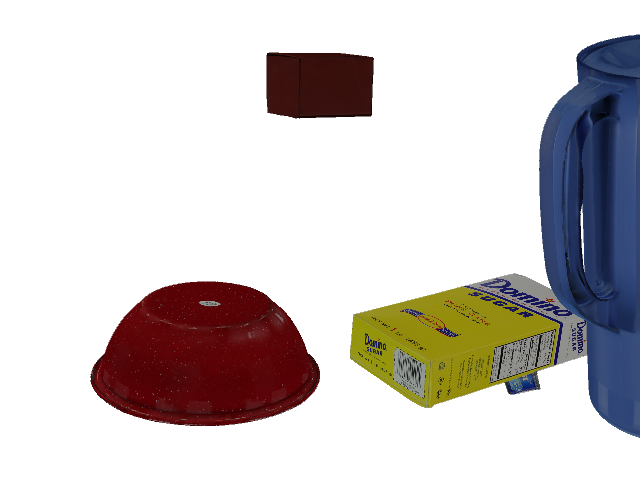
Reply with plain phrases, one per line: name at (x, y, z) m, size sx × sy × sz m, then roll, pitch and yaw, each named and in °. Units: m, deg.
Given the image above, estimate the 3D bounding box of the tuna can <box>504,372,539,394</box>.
tuna can at (0.205, 0.118, 1.126) m, size 0.034 × 0.086 × 0.086 m, roll -14°, pitch -3°, yaw 11°

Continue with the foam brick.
foam brick at (0.000, -0.131, 0.903) m, size 0.078 × 0.051 × 0.053 m, roll -6°, pitch 15°, yaw -33°

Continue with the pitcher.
pitcher at (0.213, 0.001, 0.651) m, size 0.149 × 0.243 × 0.144 m, roll 2°, pitch 22°, yaw 16°

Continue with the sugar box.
sugar box at (0.120, 0.073, 0.830) m, size 0.175 × 0.048 × 0.093 m, roll -15°, pitch 28°, yaw -33°

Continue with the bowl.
bowl at (-0.079, 0.069, 0.747) m, size 0.162 × 0.055 × 0.162 m, roll 2°, pitch 17°, yaw -1°
